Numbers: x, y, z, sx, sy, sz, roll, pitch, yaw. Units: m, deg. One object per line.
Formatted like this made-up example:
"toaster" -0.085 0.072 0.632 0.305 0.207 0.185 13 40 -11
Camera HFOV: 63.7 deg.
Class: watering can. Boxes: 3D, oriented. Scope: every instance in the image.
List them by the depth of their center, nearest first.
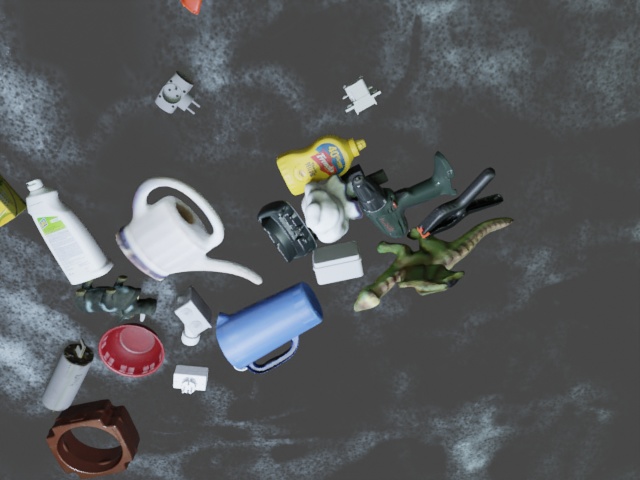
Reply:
"watering can" -0.306 0.018 1.168 0.223 0.106 0.343 -32 111 13

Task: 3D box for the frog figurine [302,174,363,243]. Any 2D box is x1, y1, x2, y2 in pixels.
"frog figurine" 0.003 -0.054 1.076 0.122 0.162 0.135 -1 115 32

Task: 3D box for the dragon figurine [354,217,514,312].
"dragon figurine" 0.258 0.057 1.140 0.409 0.247 0.120 -23 110 10
